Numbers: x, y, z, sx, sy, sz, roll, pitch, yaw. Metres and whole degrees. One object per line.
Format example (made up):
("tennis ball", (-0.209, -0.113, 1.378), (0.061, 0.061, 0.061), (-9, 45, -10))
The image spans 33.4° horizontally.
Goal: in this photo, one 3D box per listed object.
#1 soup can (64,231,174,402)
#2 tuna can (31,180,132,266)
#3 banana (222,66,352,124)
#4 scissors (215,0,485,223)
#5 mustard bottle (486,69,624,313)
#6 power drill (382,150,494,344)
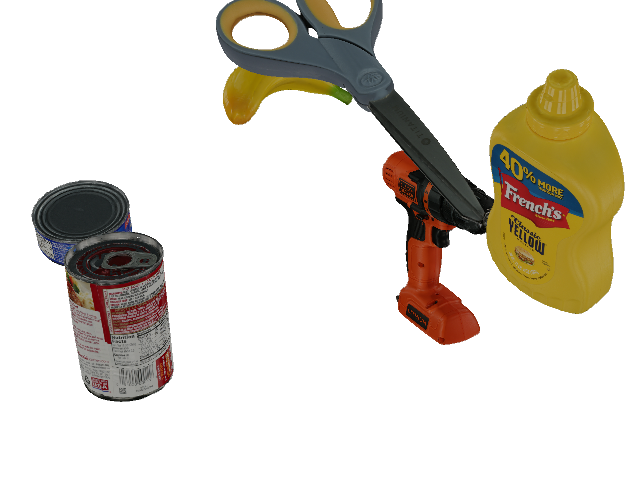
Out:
("soup can", (-0.140, 0.054, 0.754), (0.068, 0.102, 0.068), (-1, 29, 0))
("tuna can", (-0.212, -0.015, 0.956), (0.086, 0.034, 0.086), (0, 41, 0))
("banana", (-0.039, -0.145, 0.979), (0.070, 0.037, 0.197), (36, 30, 20))
("scissors", (0.005, -0.073, 0.513), (0.096, 0.202, 0.016), (-15, -39, 1))
("mustard bottle", (0.156, -0.037, 0.712), (0.058, 0.191, 0.096), (-35, 55, -20))
("power drill", (0.129, 0.011, 1.122), (0.057, 0.188, 0.185), (-13, 26, -21))
